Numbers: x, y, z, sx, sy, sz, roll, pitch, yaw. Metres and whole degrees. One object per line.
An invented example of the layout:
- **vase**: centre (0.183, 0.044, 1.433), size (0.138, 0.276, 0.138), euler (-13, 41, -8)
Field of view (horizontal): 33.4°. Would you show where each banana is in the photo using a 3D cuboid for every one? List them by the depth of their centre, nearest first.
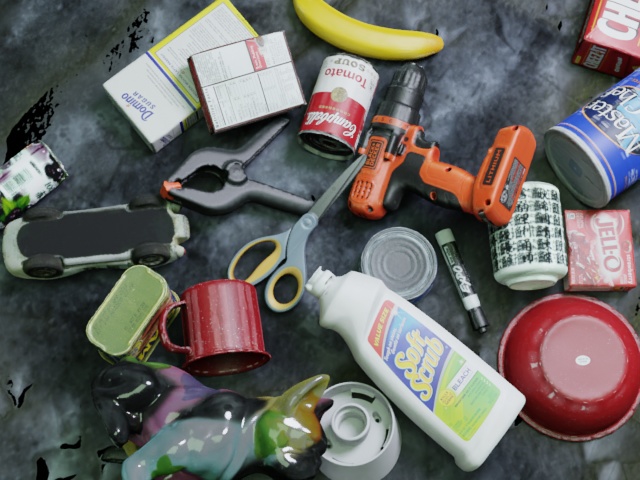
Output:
- **banana**: centre (0.044, -0.249, 1.240), size (0.198, 0.037, 0.069), euler (28, 78, 7)

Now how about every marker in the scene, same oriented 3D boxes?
- **marker**: centre (0.156, 0.045, 1.167), size (0.020, 0.020, 0.121), euler (-19, 75, -6)

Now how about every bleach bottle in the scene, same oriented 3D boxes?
- **bleach bottle**: centre (0.085, 0.122, 1.105), size (0.251, 0.068, 0.102), euler (38, 77, 3)

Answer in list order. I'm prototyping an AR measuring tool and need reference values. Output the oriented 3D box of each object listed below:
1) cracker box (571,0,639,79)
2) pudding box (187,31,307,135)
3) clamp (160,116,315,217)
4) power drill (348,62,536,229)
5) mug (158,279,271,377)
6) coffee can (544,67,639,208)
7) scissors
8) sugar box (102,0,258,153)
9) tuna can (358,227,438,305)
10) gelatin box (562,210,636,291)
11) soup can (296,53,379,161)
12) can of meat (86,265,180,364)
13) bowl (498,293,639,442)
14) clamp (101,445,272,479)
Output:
- **cracker box**: centre (0.419, -0.255, 1.226), size (0.214, 0.072, 0.164), euler (19, 75, 6)
- **pudding box**: centre (-0.081, -0.175, 1.181), size (0.113, 0.039, 0.090), euler (-18, 96, -11)
- **clamp**: centre (-0.086, -0.061, 1.174), size (0.171, 0.039, 0.120), euler (-22, 72, -20)
- **power drill**: centre (0.132, -0.097, 1.149), size (0.188, 0.057, 0.184), euler (14, 83, 36)
- **mug**: centre (-0.113, 0.091, 1.112), size (0.117, 0.093, 0.081), euler (2, 67, -26)
- **coffee can**: centre (0.332, -0.115, 1.170), size (0.140, 0.103, 0.103), euler (-34, 77, -9)
- **scissors**: centre (-0.008, 0.001, 1.161), size (0.202, 0.016, 0.096), euler (-34, 85, 3)
- **sugar box**: centre (-0.149, -0.189, 1.218), size (0.176, 0.048, 0.093), euler (-38, 80, -7)
- **tuna can**: centre (0.085, 0.030, 1.163), size (0.086, 0.034, 0.086), euler (0, 74, 0)
- **gelatin box**: centre (0.305, 0.011, 1.171), size (0.073, 0.030, 0.089), euler (0, 74, 0)
- **soup can**: centre (0.021, -0.149, 1.196), size (0.068, 0.068, 0.102), euler (17, 74, 4)
- **can of meat**: centre (-0.196, 0.081, 1.121), size (0.057, 0.084, 0.102), euler (31, 76, 9)
- **bowl**: centre (0.272, 0.129, 1.125), size (0.162, 0.055, 0.162), euler (0, 74, 0)
- **clamp**: centre (-0.112, 0.232, 1.104), size (0.210, 0.036, 0.164), euler (-39, 76, -10)
